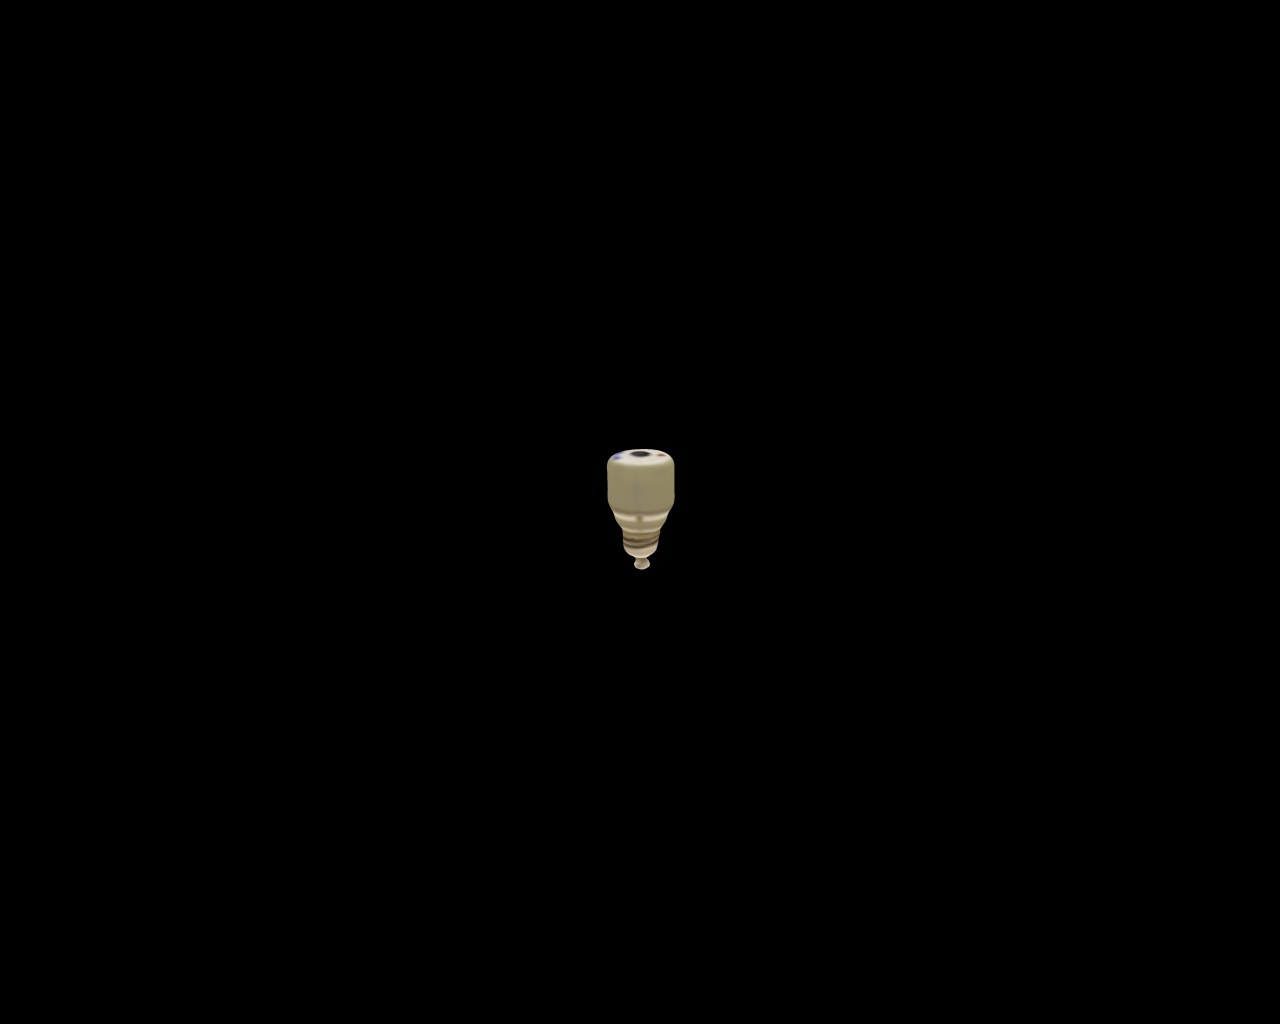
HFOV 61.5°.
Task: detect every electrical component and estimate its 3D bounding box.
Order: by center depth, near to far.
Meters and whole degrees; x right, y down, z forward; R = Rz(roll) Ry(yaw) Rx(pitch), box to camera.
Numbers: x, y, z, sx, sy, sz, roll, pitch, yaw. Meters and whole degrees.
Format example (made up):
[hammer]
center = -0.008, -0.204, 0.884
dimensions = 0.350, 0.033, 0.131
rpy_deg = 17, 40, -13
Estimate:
[electrical component]
center = 0.001, -0.003, 0.650
dimensions = 0.040, 0.078, 0.040
rpy_deg = 0, 18, 0
